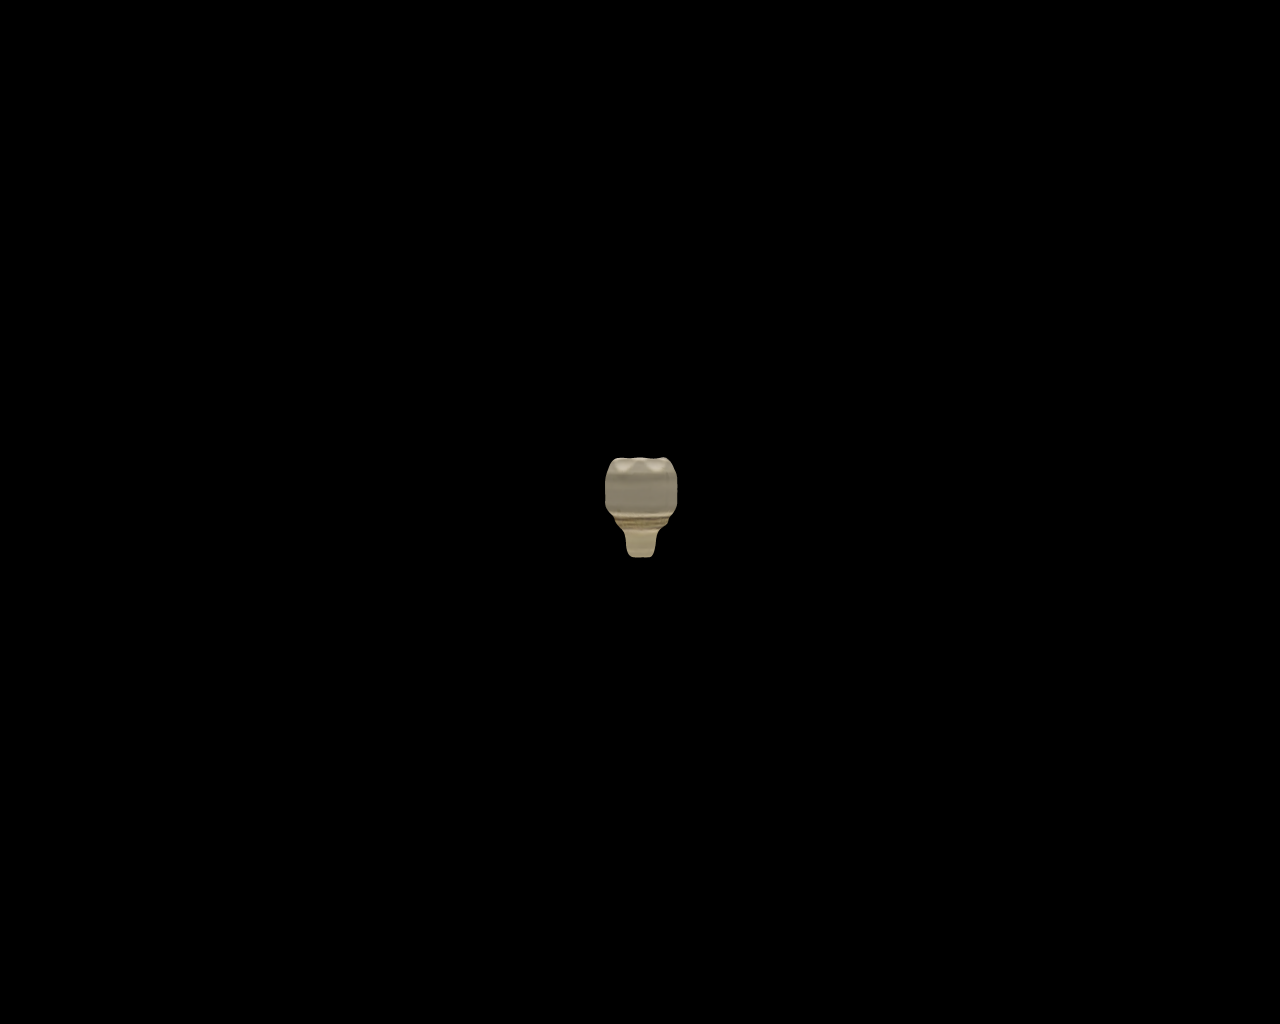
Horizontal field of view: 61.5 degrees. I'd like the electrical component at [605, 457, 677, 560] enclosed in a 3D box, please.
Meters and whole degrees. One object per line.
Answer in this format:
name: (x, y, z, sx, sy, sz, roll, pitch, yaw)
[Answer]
electrical component: (0.001, -0.003, 0.650, 0.043, 0.062, 0.043, 0, 2, 0)
